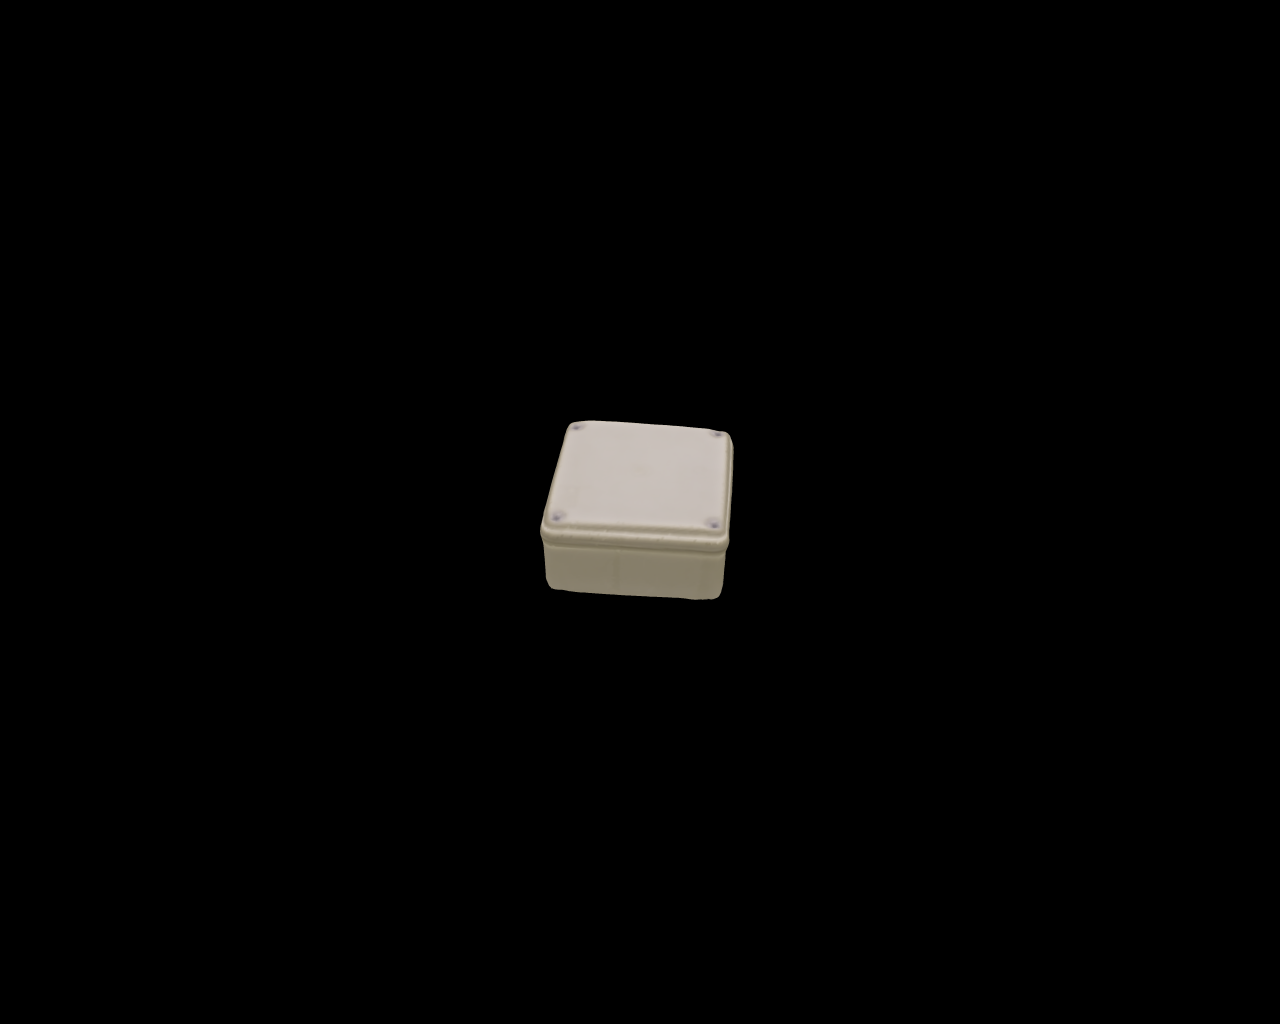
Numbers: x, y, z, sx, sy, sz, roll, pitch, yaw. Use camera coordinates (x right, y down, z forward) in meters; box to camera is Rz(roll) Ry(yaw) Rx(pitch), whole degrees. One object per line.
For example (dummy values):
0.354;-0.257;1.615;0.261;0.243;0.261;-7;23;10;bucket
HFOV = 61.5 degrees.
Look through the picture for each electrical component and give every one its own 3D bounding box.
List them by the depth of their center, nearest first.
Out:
0.001;-0.003;0.650;0.109;0.056;0.109;4;40;4;electrical component
